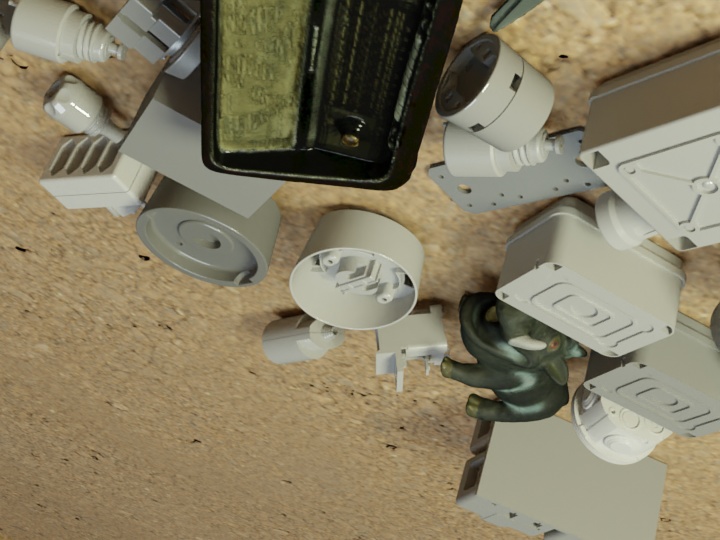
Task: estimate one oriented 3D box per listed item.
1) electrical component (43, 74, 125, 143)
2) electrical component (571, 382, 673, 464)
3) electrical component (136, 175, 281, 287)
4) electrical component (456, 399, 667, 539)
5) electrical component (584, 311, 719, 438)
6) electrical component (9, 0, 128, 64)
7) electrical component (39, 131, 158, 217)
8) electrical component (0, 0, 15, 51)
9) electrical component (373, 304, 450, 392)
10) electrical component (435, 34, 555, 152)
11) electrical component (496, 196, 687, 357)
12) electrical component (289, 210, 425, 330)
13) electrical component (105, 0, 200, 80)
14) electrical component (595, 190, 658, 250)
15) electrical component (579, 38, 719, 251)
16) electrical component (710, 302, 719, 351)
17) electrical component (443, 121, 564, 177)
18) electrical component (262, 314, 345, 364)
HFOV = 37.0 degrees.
[{"bbox_3d":[-0.201,-0.115,0.794,0.035,0.035,0.061,-12,142,44],"label":"electrical component"},{"bbox_3d":[0.222,0.118,0.901,0.080,0.080,0.051,22,147,-6],"label":"electrical component"},{"bbox_3d":[-0.114,-0.041,0.844,0.108,0.060,0.108,15,152,8],"label":"electrical component"},{"bbox_3d":[0.197,0.211,1.053,0.186,0.105,0.060,24,152,-9],"label":"electrical component"},{"bbox_3d":[0.242,0.077,0.839,0.113,0.057,0.078,27,151,-14],"label":"electrical component"},{"bbox_3d":[-0.192,-0.155,0.709,0.078,0.040,0.040,18,152,2],"label":"electrical component"},{"bbox_3d":[-0.195,-0.068,0.859,0.083,0.047,0.075,0,146,32],"label":"electrical component"},{"bbox_3d":[-0.267,-0.165,0.730,0.055,0.047,0.055,15,152,8],"label":"electrical component"},{"bbox_3d":[0.042,0.057,0.915,0.064,0.081,0.042,-5,151,-3],"label":"electrical component"},{"bbox_3d":[0.079,-0.101,0.625,0.047,0.055,0.055,29,151,-26],"label":"electrical component"},{"bbox_3d":[0.163,0.006,0.760,0.113,0.057,0.078,28,151,-16],"label":"electrical component"},{"bbox_3d":[0.000,0.000,0.842,0.099,0.064,0.099,15,152,8],"label":"electrical component"},{"bbox_3d":[-0.119,-0.152,0.667,0.055,0.048,0.066,39,147,-19],"label":"electrical component"},{"bbox_3d":[0.181,-0.038,0.691,0.040,0.040,0.046,36,142,-28],"label":"electrical component"},{"bbox_3d":[0.199,-0.069,0.606,0.109,0.056,0.109,36,147,-29],"label":"electrical component"},{"bbox_3d":[0.284,0.035,0.702,0.099,0.099,0.064,13,145,10],"label":"electrical component"},{"bbox_3d":[0.088,-0.078,0.674,0.078,0.040,0.040,3,148,27],"label":"electrical component"},{"bbox_3d":[-0.050,0.063,1.007,0.081,0.043,0.043,-14,138,45],"label":"electrical component"}]
